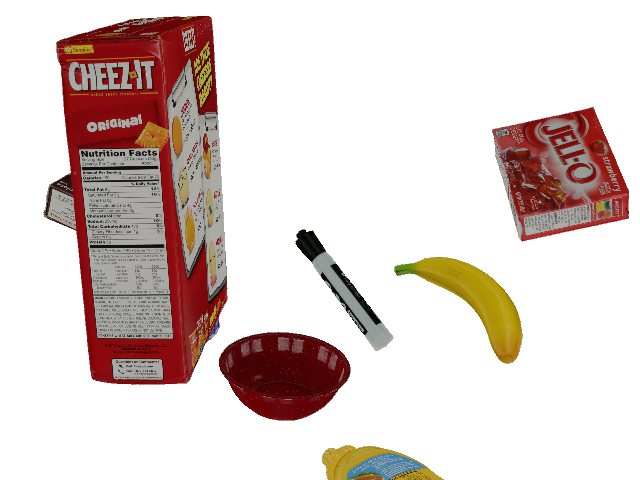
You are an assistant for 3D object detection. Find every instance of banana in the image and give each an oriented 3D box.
[{"bbox_3d":[0.160,0.064,1.119,0.069,0.037,0.198,-35,39,-13],"label":"banana"}]

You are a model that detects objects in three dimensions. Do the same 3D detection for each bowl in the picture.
[{"bbox_3d":[-0.045,0.174,1.313,0.162,0.055,0.162,3,23,-2],"label":"bowl"}]

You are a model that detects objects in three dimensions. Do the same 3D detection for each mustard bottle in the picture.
[{"bbox_3d":[0.068,0.234,0.968,0.096,0.058,0.192,-17,25,-36],"label":"mustard bottle"}]

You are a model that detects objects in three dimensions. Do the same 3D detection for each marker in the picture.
[{"bbox_3d":[0.018,0.039,0.890,0.020,0.121,0.020,-33,-18,-12],"label":"marker"}]

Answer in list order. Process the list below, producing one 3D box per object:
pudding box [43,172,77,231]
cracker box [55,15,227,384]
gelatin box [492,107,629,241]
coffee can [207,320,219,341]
[{"bbox_3d":[-0.182,-0.030,0.980,0.113,0.039,0.090,21,24,9],"label":"pudding box"},{"bbox_3d":[-0.111,-0.034,0.704,0.072,0.214,0.164,-1,15,5],"label":"cracker box"},{"bbox_3d":[0.161,-0.047,0.724,0.073,0.089,0.030,-12,-43,6],"label":"gelatin box"},{"bbox_3d":[-0.162,0.034,1.176,0.103,0.140,0.103,2,27,-1],"label":"coffee can"}]
